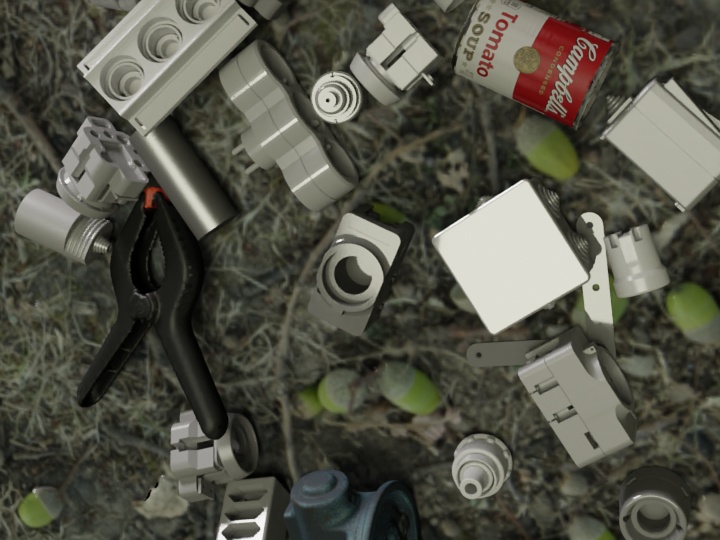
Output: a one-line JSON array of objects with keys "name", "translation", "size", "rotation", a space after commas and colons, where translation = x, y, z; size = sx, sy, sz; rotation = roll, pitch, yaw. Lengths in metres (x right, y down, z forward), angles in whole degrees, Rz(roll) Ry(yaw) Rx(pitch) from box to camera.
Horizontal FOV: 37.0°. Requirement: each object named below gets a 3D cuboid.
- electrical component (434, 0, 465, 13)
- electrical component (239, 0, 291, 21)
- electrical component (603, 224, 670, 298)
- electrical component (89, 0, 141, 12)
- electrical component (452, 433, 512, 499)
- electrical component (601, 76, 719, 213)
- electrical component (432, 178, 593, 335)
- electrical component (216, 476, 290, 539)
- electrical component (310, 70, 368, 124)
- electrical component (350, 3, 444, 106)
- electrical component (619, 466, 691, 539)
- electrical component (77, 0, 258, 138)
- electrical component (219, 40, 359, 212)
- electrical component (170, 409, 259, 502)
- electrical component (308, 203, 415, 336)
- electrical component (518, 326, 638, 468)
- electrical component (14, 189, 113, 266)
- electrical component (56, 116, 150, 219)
[{"name": "electrical component", "translation": [0.066, -0.242, 0.779], "size": [0.079, 0.044, 0.077], "rotation": [-41, 89, 21]}, {"name": "electrical component", "translation": [-0.076, -0.239, 0.818], "size": [0.078, 0.058, 0.057], "rotation": [45, 114, 2]}, {"name": "electrical component", "translation": [0.204, -0.007, 0.797], "size": [0.040, 0.040, 0.046], "rotation": [-18, 91, 20]}, {"name": "electrical component", "translation": [-0.187, -0.233, 0.855], "size": [0.047, 0.055, 0.055], "rotation": [10, 106, 18]}, {"name": "electrical component", "translation": [0.094, 0.162, 0.858], "size": [0.048, 0.062, 0.048], "rotation": [4, 104, 16]}, {"name": "electrical component", "translation": [0.217, -0.097, 0.758], "size": [0.096, 0.062, 0.061], "rotation": [43, 111, 4]}, {"name": "electrical component", "translation": [0.118, -0.012, 0.813], "size": [0.100, 0.048, 0.099], "rotation": [-33, 89, 22]}, {"name": "electrical component", "translation": [-0.085, 0.234, 0.930], "size": [0.047, 0.083, 0.075], "rotation": [-9, 138, 19]}, {"name": "electrical component", "translation": [-0.018, -0.131, 0.816], "size": [0.040, 0.078, 0.040], "rotation": [2, 102, 8]}, {"name": "electrical component", "translation": [0.026, -0.158, 0.812], "size": [0.055, 0.048, 0.066], "rotation": [-42, 88, 14]}, {"name": "electrical component", "translation": [0.227, 0.186, 0.831], "size": [0.055, 0.047, 0.055], "rotation": [4, 104, 16]}, {"name": "electrical component", "translation": [-0.146, -0.170, 0.835], "size": [0.121, 0.063, 0.078], "rotation": [-44, 81, 3]}, {"name": "electrical component", "translation": [-0.069, -0.104, 0.850], "size": [0.074, 0.052, 0.138], "rotation": [-33, 92, 21]}, {"name": "electrical component", "translation": [-0.124, 0.155, 0.923], "size": [0.057, 0.058, 0.078], "rotation": [-15, 59, 18]}, {"name": "electrical component", "translation": [0.000, 0.000, 0.852], "size": [0.050, 0.056, 0.089], "rotation": [26, 109, 10]}, {"name": "electrical component", "translation": [0.171, 0.095, 0.822], "size": [0.056, 0.050, 0.089], "rotation": [-31, 95, 24]}, {"name": "electrical component", "translation": [-0.251, -0.034, 0.928], "size": [0.081, 0.043, 0.043], "rotation": [24, 109, 10]}, {"name": "electrical component", "translation": [-0.216, -0.080, 0.897], "size": [0.057, 0.058, 0.078], "rotation": [-49, 63, 25]}]
